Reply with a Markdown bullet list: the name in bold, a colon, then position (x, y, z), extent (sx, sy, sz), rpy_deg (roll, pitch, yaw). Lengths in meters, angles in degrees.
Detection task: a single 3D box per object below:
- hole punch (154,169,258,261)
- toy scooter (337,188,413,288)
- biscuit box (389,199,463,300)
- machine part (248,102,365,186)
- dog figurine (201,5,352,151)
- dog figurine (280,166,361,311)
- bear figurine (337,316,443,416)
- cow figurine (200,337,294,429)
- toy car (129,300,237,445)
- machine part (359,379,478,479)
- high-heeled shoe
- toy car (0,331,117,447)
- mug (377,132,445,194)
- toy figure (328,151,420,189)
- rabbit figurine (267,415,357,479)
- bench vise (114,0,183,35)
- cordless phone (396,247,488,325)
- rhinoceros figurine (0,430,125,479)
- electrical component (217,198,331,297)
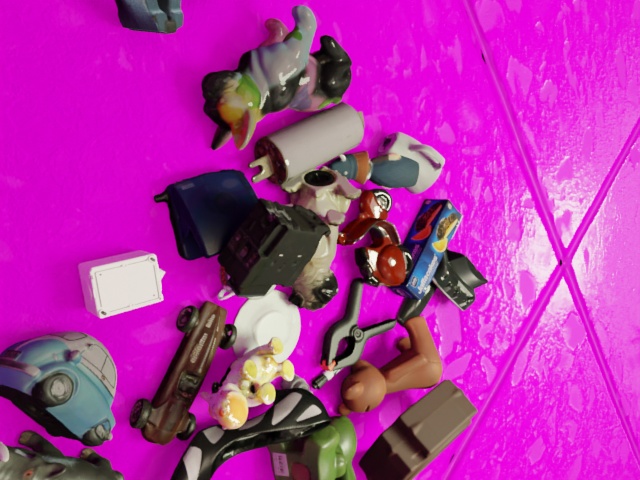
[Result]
- **hole punch**: position (-0.139, -0.036, 0.734), extent (0.142, 0.092, 0.115), rpy_deg (-20, 104, -34)
- **toy scooter**: position (0.087, 0.010, 0.933), extent (0.135, 0.075, 0.183), rpy_deg (-28, 107, -37)
- **biscuit box**: position (0.201, 0.016, 1.038), extent (0.059, 0.063, 0.202), rpy_deg (41, 68, -34)
- **machine part**: position (-0.014, -0.151, 0.830), extent (0.243, 0.079, 0.079), rpy_deg (-32, 114, -32)
- **dog figurine**: position (-0.066, -0.205, 0.767), extent (0.191, 0.109, 0.219), rpy_deg (38, 75, -39)
- **dog figurine**: position (-0.006, -0.002, 0.860), extent (0.172, 0.121, 0.190), rpy_deg (-59, 157, -45)
- **bear figurine**: position (0.115, 0.234, 0.973), extent (0.196, 0.132, 0.120), rpy_deg (-12, 142, -10)
- **cow figurine**: position (-0.112, 0.203, 0.739), extent (0.068, 0.098, 0.167), rpy_deg (62, 27, -3)
- **toy car**: position (-0.182, 0.183, 0.743), extent (0.089, 0.053, 0.202), rpy_deg (35, 73, -34)
- **machine part**: position (0.180, 0.360, 0.975), extent (0.201, 0.087, 0.201), rpy_deg (-23, 147, -36)
- **high-heeled shoe**: position (-0.096, 0.302, 0.758), extent (0.249, 0.145, 0.086), rpy_deg (-51, 159, -38)
- **toy car**: position (-0.289, 0.160, 0.620), extent (0.161, 0.109, 0.103), rpy_deg (62, 40, -36)
- **mug**: position (0.162, -0.145, 0.966), extent (0.107, 0.110, 0.081), rpy_deg (34, 73, -24)
- **toy figure**: position (0.089, -0.118, 0.912), extent (0.154, 0.058, 0.064), rpy_deg (6, 99, -6)
- **rabbit figurine**: position (0.016, 0.356, 0.879), extent (0.170, 0.121, 0.159), rpy_deg (-10, 84, -58)
- **bench vise**: position (-0.190, -0.371, 0.619), extent (0.223, 0.129, 0.240), rpy_deg (-29, 130, -42)
- **cordless phone**: position (0.240, 0.116, 1.085), extent (0.146, 0.089, 0.184), rpy_deg (42, 79, -36)
- **rhinoceros figurine**: position (-0.313, 0.272, 0.603), extent (0.190, 0.112, 0.073), rpy_deg (41, 71, -43)
- **electrical component**: position (-0.064, 0.016, 0.706), extent (0.115, 0.058, 0.134), rpy_deg (6, 126, -54)
